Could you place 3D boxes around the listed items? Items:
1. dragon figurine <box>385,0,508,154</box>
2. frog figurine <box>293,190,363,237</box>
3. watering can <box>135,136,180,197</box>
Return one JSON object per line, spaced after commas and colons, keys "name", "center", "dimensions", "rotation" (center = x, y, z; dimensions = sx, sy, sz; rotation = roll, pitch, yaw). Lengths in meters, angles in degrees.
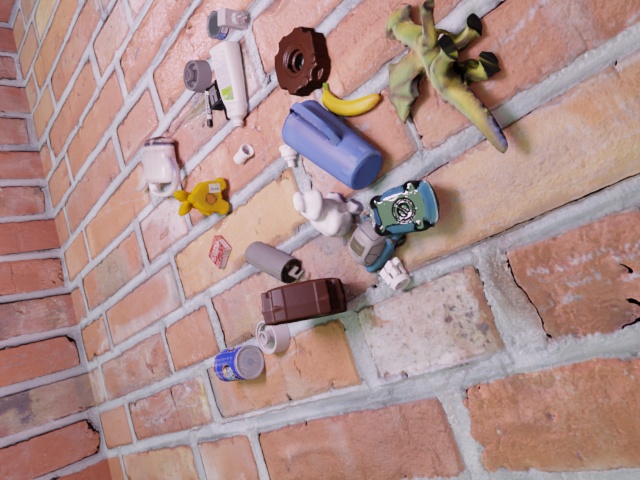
{"name": "dragon figurine", "center": [0.231, -0.327, 1.060], "dimensions": [0.239, 0.123, 0.414], "rotation": [-35, 67, 61]}
{"name": "frog figurine", "center": [0.004, -0.063, 1.258], "dimensions": [0.139, 0.160, 0.120], "rotation": [48, 128, 31]}
{"name": "watering can", "center": [-0.616, -0.271, 1.922], "dimensions": [0.348, 0.104, 0.223], "rotation": [6, 98, 46]}
